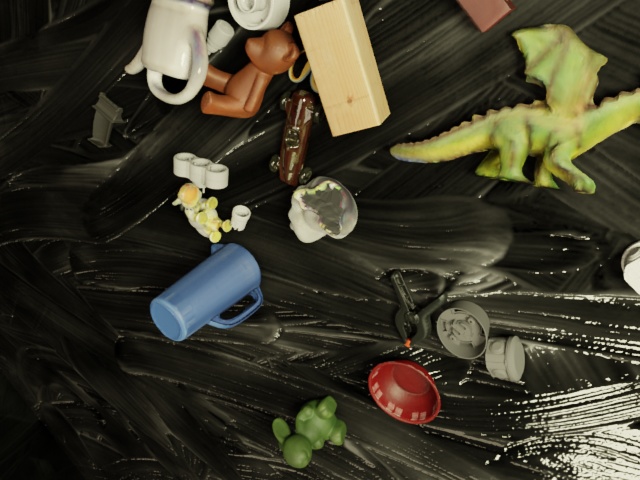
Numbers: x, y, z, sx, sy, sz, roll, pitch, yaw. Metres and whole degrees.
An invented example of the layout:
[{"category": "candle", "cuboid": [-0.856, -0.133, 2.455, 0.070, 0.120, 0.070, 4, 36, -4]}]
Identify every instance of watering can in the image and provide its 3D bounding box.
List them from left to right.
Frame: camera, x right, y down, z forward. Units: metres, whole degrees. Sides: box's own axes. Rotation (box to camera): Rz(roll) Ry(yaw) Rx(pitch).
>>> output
[{"category": "watering can", "cuboid": [-0.308, -0.395, 1.021, 0.352, 0.104, 0.221, 32, 112, 43]}]

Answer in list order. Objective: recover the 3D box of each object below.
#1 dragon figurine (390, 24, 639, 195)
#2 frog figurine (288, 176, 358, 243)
[{"category": "dragon figurine", "cuboid": [0.316, -0.201, 0.784, 0.412, 0.123, 0.240, 15, 102, 22]}, {"category": "frog figurine", "cuboid": [0.003, -0.052, 1.037, 0.137, 0.124, 0.157, 27, 164, 1]}]
